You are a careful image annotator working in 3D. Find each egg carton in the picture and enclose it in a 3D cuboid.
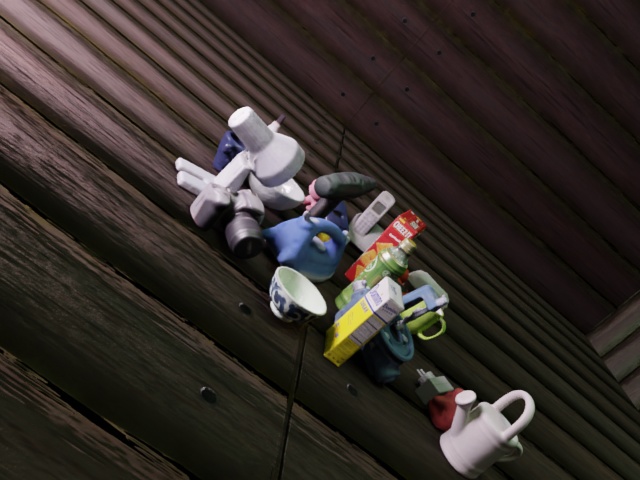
[{"bbox_3d":[0.321,0.157,1.734,0.150,0.069,0.107,48,19,15],"label":"egg carton"}]

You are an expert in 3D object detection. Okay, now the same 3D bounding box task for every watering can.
[{"bbox_3d":[0.328,0.361,1.105,0.173,0.194,0.100,31,21,-31],"label":"watering can"}]

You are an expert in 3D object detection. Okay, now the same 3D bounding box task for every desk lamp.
[{"bbox_3d":[-0.167,-0.170,1.238,0.204,0.213,0.117,29,23,-36],"label":"desk lamp"}]

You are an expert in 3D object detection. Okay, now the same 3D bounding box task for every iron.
[{"bbox_3d":[-0.005,0.010,1.284,0.259,0.141,0.118,16,32,-53],"label":"iron"}]

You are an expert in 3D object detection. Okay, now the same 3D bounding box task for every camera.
[{"bbox_3d":[-0.163,-0.039,1.133,0.144,0.100,0.136,27,24,-39],"label":"camera"}]

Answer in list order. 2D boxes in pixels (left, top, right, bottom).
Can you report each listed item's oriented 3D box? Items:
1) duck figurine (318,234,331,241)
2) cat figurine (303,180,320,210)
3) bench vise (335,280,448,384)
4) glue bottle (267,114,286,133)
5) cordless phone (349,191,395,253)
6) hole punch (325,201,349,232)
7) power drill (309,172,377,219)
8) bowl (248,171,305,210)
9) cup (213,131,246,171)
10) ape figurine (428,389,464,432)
[{"bbox_3d":[0.013,0.005,1.418,0.077,0.086,0.105,49,20,20],"label":"duck figurine"},{"bbox_3d":[0.008,-0.133,1.660,0.128,0.117,0.067,16,32,-53],"label":"cat figurine"},{"bbox_3d":[0.138,0.147,1.148,0.207,0.219,0.122,48,19,17],"label":"bench vise"},{"bbox_3d":[-0.150,-0.274,1.563,0.037,0.173,0.078,24,26,-44],"label":"glue bottle"},{"bbox_3d":[0.175,-0.041,1.690,0.148,0.185,0.094,40,19,-8],"label":"cordless phone"},{"bbox_3d":[0.036,-0.063,1.605,0.109,0.091,0.101,22,28,-47],"label":"hole punch"},{"bbox_3d":[0.032,-0.095,1.485,0.075,0.208,0.230,50,20,20],"label":"power drill"},{"bbox_3d":[-0.123,-0.129,1.456,0.168,0.074,0.167,38,19,-15],"label":"bowl"},{"bbox_3d":[-0.219,-0.202,1.386,0.091,0.095,0.118,44,18,4],"label":"cup"},{"bbox_3d":[0.270,0.344,1.185,0.078,0.092,0.076,40,19,-8],"label":"ape figurine"}]
